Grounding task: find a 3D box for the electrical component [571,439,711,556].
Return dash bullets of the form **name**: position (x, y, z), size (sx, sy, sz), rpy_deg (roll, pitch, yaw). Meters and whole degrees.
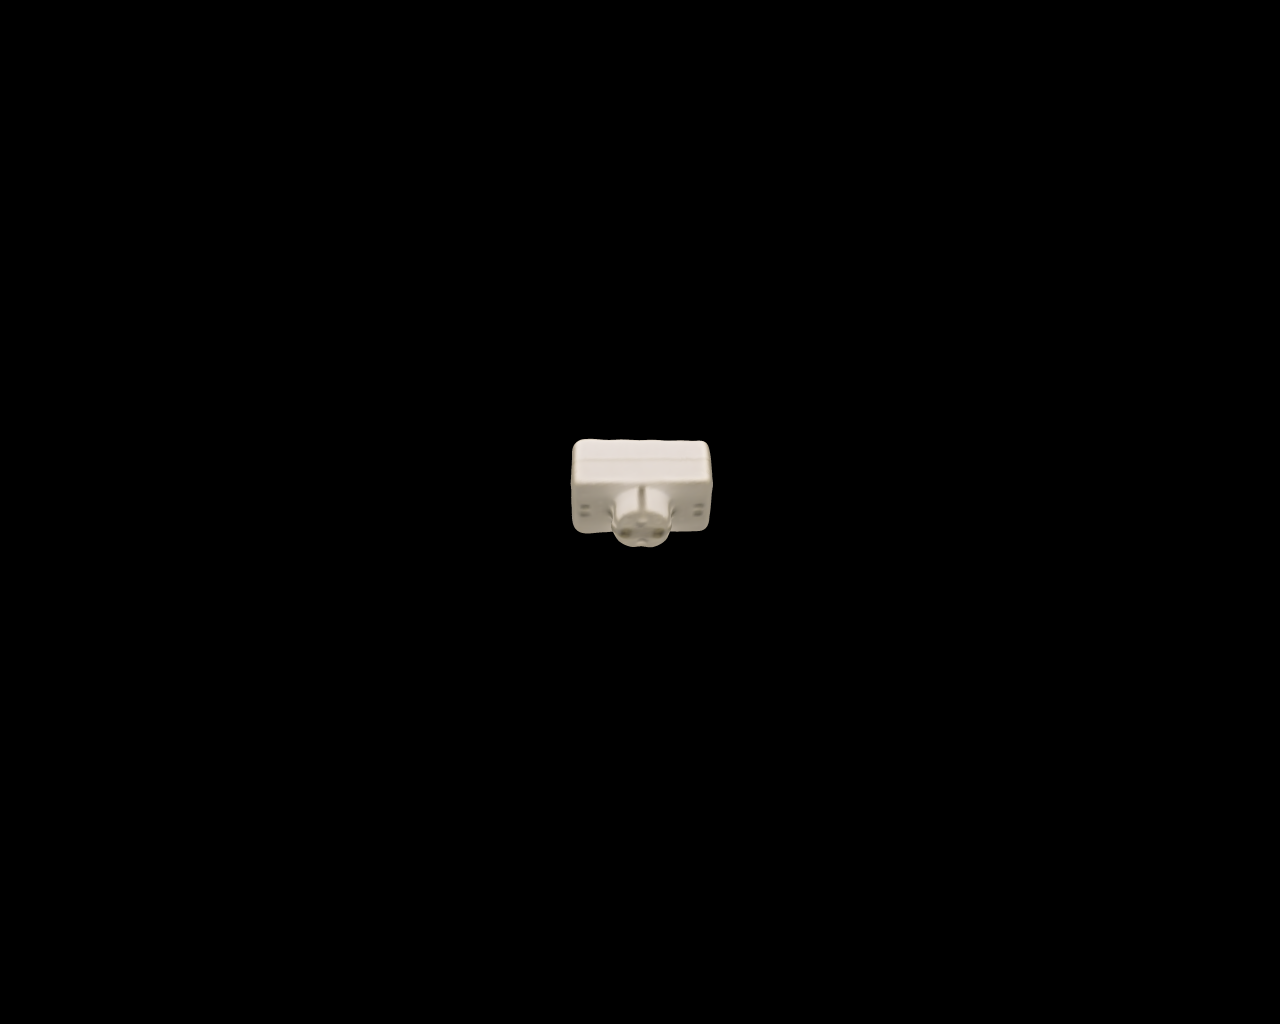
- **electrical component**: position (0.001, -0.003, 0.650), size (0.083, 0.076, 0.047), rpy_deg (0, -43, 0)
